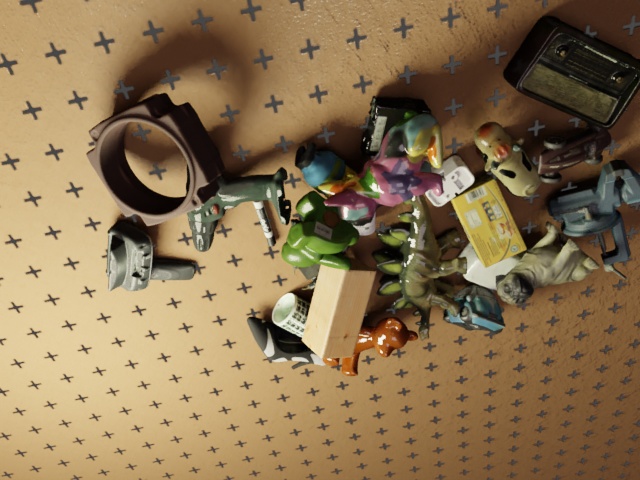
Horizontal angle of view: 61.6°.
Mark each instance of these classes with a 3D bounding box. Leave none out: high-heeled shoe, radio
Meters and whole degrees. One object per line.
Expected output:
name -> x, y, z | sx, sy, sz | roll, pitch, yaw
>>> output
high-heeled shoe -> -0.057, 0.235, 1.297 | 0.145, 0.086, 0.248 | -31, 129, 10
radio -> 0.468, -0.303, 0.979 | 0.229, 0.073, 0.131 | 16, 122, -19

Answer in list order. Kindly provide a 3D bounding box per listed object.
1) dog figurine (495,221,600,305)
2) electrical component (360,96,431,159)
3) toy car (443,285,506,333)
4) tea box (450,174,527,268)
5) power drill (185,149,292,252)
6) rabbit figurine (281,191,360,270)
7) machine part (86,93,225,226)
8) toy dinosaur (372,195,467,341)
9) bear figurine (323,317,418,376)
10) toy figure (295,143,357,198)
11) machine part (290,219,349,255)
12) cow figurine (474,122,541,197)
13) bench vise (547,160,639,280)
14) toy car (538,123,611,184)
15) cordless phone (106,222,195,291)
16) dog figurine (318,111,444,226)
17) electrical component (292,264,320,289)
dog figurine -> 0.496, 0.080, 1.187 | 0.172, 0.121, 0.190 | 34, 106, -21
electrical component -> 0.153, -0.207, 1.017 | 0.134, 0.058, 0.114 | 5, 127, -11
toy car -> 0.370, 0.160, 1.281 | 0.109, 0.162, 0.103 | 22, 77, -14
tea box -> 0.349, -0.040, 1.124 | 0.098, 0.068, 0.169 | -25, 104, 11
power drill -> -0.161, -0.072, 1.050 | 0.207, 0.086, 0.231 | 4, 123, 11
rabbit figurine -> -0.007, -0.002, 1.081 | 0.159, 0.121, 0.170 | 17, 147, -24
machine part -> -0.289, -0.137, 0.944 | 0.202, 0.087, 0.200 | -18, 112, 21
toy dinosaur -> 0.219, 0.046, 1.184 | 0.199, 0.105, 0.470 | -5, 122, 0
bear figurine -> 0.122, 0.249, 1.269 | 0.196, 0.132, 0.120 | -6, 147, 38
toy figure -> 0.029, -0.114, 1.049 | 0.180, 0.082, 0.089 | 29, 95, -29
machine part -> -0.002, -0.003, 1.156 | 0.139, 0.039, 0.084 | 8, 116, -11
cow figurine -> 0.363, -0.153, 1.042 | 0.085, 0.127, 0.194 | -41, 124, 16
bench vise -> 0.620, -0.044, 1.149 | 0.224, 0.129, 0.240 | -19, 109, 15
toy car -> 0.500, -0.173, 1.048 | 0.202, 0.053, 0.089 | -23, 125, -28
cordless phone -> -0.349, 0.039, 1.125 | 0.184, 0.089, 0.146 | 2, 126, -23
dog figurine -> 0.104, -0.122, 0.958 | 0.219, 0.109, 0.191 | -13, 122, -4
electrical component -> -0.018, 0.065, 1.197 | 0.078, 0.045, 0.102 | -21, 126, 9
